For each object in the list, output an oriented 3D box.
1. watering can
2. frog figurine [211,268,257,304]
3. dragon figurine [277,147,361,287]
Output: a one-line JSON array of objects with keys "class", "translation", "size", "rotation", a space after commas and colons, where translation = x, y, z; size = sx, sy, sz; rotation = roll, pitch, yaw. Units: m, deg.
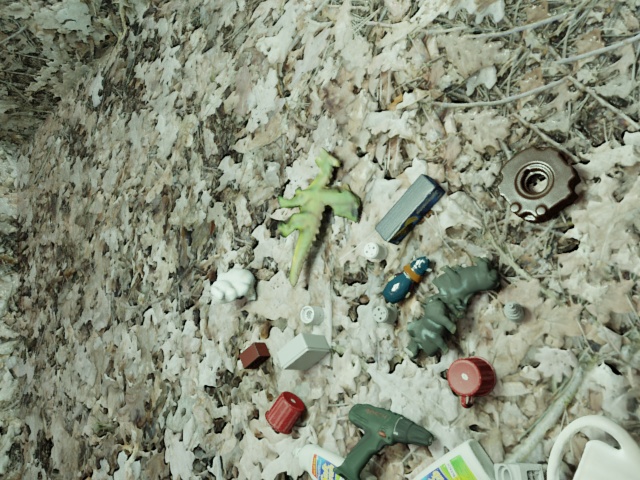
[{"class": "watering can", "translation": [0.535, 0.510, 0.965], "size": [0.226, 0.104, 0.345], "rotation": [17, 101, 42]}, {"class": "frog figurine", "translation": [-0.288, 0.145, 1.660], "size": [0.139, 0.158, 0.122], "rotation": [27, 95, 39]}, {"class": "dragon figurine", "translation": [0.005, -0.077, 1.536], "size": [0.241, 0.121, 0.416], "rotation": [-13, 71, 27]}]
